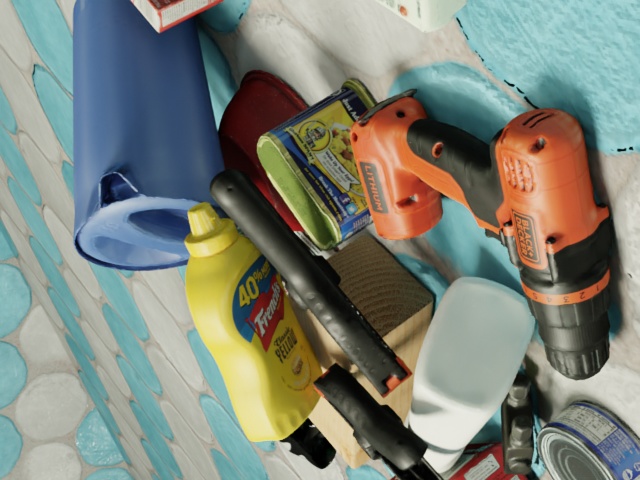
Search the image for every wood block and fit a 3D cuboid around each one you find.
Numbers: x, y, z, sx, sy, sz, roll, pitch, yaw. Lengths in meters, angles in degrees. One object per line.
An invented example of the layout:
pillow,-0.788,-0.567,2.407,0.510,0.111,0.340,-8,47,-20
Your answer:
wood block,0.036,0.104,0.952,0.091,0.090,0.206,45,156,30

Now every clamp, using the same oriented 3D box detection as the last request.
clamp,-0.010,0.025,0.788,0.210,0.036,0.164,50,-179,-11
clamp,0.044,0.140,0.786,0.172,0.039,0.120,40,161,40

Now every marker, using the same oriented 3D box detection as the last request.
marker,-0.007,0.001,0.999,0.121,0.020,0.020,46,156,29

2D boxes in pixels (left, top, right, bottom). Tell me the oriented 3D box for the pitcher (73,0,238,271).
pitcher,-0.148,-0.100,0.923,0.149,0.144,0.243,-44,48,51

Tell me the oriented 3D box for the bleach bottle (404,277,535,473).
bleach bottle,0.104,0.121,0.840,0.068,0.102,0.251,23,158,9

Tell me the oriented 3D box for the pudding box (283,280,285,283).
pudding box,-0.079,0.042,1.151,0.090,0.039,0.114,39,172,-30

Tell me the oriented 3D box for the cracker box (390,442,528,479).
cracker box,0.166,0.284,0.945,0.214,0.072,0.164,55,160,2

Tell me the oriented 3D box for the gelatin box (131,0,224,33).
gelatin box,-0.126,-0.221,0.874,0.089,0.073,0.030,50,157,22

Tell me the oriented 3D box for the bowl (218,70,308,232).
bowl,-0.044,-0.065,0.937,0.162,0.055,0.162,47,157,27

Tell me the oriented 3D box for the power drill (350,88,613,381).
power drill,0.106,-0.012,0.683,0.188,0.057,0.184,26,140,49

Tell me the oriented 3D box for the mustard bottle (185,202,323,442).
mustard bottle,-0.059,0.057,0.844,0.058,0.096,0.191,-9,115,31

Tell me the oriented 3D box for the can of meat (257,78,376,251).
can of meat,0.014,-0.054,0.785,0.102,0.083,0.057,55,159,6

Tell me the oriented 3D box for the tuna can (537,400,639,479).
tuna can,0.195,0.158,0.755,0.086,0.033,0.086,47,157,27
